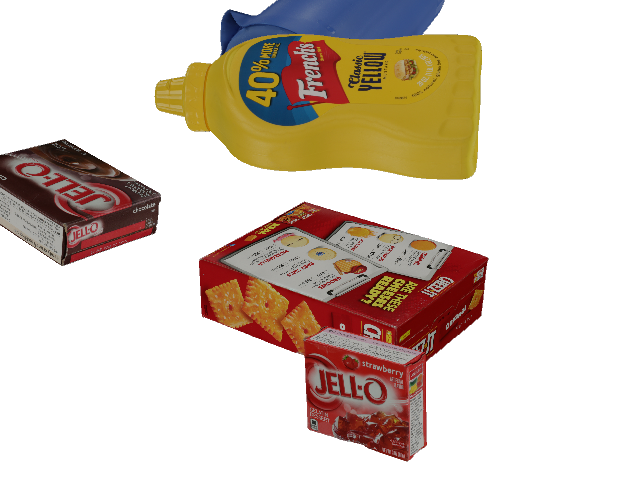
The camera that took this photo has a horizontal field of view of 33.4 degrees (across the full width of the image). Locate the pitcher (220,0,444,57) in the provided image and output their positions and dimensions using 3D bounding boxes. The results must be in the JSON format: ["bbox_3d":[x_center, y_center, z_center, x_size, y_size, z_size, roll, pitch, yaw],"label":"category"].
[{"bbox_3d":[0.030,-0.187,0.996,0.145,0.149,0.242,12,43,29],"label":"pitcher"}]

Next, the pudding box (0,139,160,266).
[{"bbox_3d":[-0.187,-0.030,0.777,0.114,0.039,0.089,26,30,30],"label":"pudding box"}]

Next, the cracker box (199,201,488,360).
[{"bbox_3d":[0.021,0.044,0.984,0.214,0.072,0.163,18,31,32],"label":"cracker box"}]

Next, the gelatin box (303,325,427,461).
[{"bbox_3d":[0.030,0.106,0.748,0.089,0.073,0.030,12,23,35],"label":"gelatin box"}]

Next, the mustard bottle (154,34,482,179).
[{"bbox_3d":[-0.003,-0.082,0.628,0.192,0.096,0.058,3,-39,8],"label":"mustard bottle"}]
